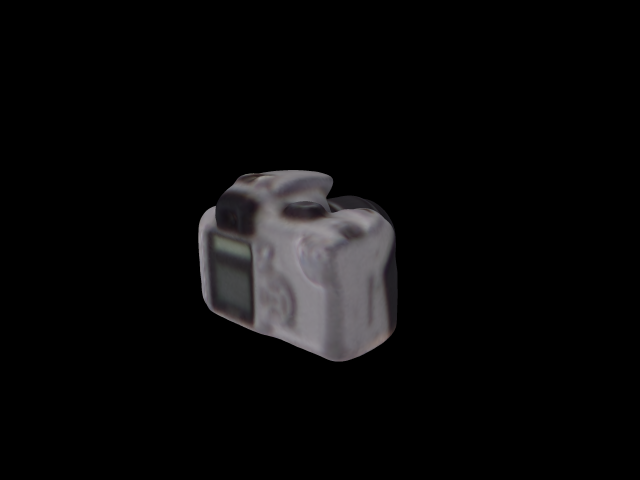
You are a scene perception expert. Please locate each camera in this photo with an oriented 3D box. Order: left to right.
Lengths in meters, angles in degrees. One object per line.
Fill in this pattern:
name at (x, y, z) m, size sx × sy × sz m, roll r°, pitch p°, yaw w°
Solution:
camera at (0.004, 0.001, 0.400) m, size 0.142 × 0.101 × 0.137 m, roll 14°, pitch 20°, yaw 42°
